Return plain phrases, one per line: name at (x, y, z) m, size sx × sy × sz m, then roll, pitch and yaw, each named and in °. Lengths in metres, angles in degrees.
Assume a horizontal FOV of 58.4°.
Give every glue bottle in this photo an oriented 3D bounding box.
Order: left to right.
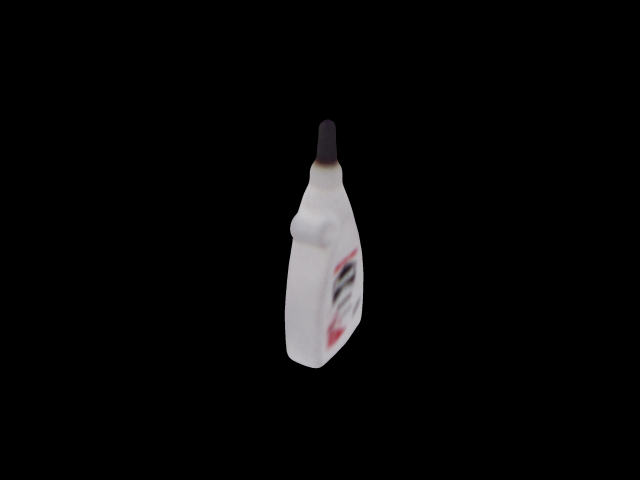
glue bottle at (0.004, 0.001, 0.400) m, size 0.037 × 0.173 × 0.078 m, roll 13°, pitch 32°, yaw 23°
